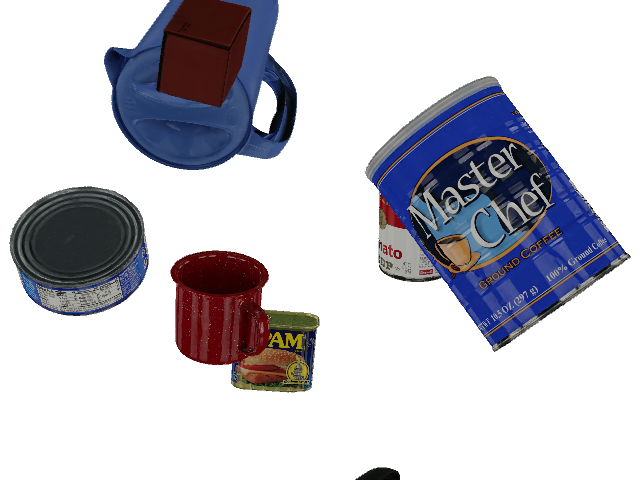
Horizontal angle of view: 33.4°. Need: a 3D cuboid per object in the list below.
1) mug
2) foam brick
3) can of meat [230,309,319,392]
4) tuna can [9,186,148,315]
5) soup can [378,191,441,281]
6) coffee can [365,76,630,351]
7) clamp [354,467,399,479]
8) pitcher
[{"bbox_3d":[-0.090,0.071,1.023,0.117,0.081,0.093,26,33,37],"label":"mug"},{"bbox_3d":[-0.089,-0.146,0.815,0.053,0.051,0.078,14,35,2],"label":"foam brick"},{"bbox_3d":[-0.055,0.130,1.260,0.102,0.084,0.057,5,12,-2],"label":"can of meat"},{"bbox_3d":[-0.155,0.007,0.694,0.086,0.086,0.034,0,-41,0],"label":"tuna can"},{"bbox_3d":[0.085,-0.023,0.947,0.068,0.102,0.068,0,23,0],"label":"soup can"},{"bbox_3d":[0.109,-0.016,0.670,0.102,0.140,0.103,-34,-10,-7],"label":"coffee can"},{"bbox_3d":[-0.034,0.201,0.644,0.210,0.036,0.164,-4,27,3],"label":"clamp"},{"bbox_3d":[-0.103,-0.183,1.068,0.145,0.149,0.242,-8,35,16],"label":"pitcher"}]
